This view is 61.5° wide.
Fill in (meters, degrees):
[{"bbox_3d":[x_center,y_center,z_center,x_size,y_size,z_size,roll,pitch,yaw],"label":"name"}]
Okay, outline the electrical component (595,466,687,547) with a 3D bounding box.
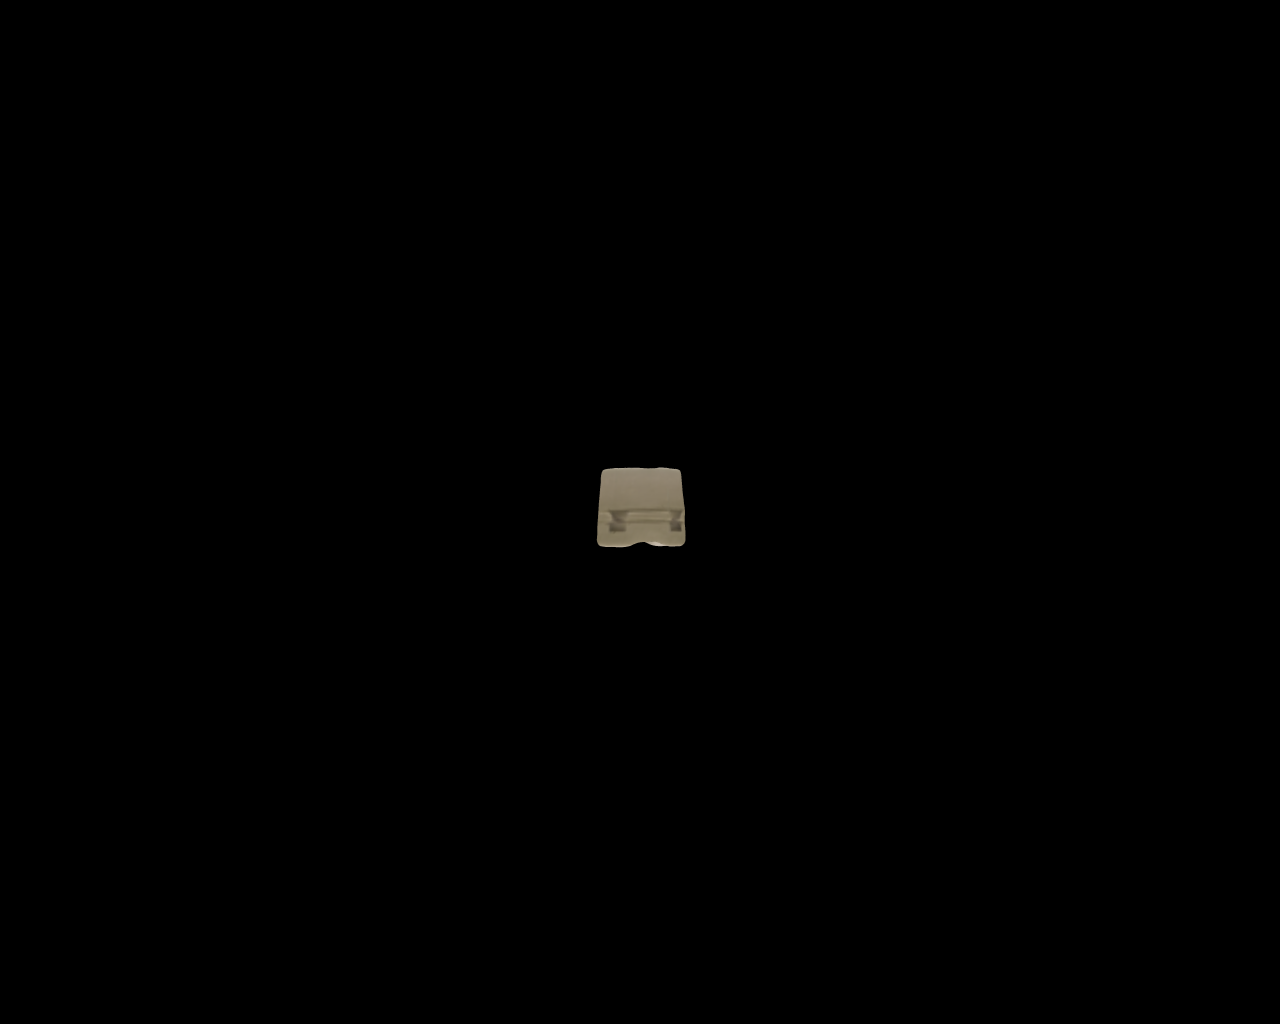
[{"bbox_3d":[0.001,-0.003,0.650,0.055,0.047,0.055,0,-2,0],"label":"electrical component"}]
